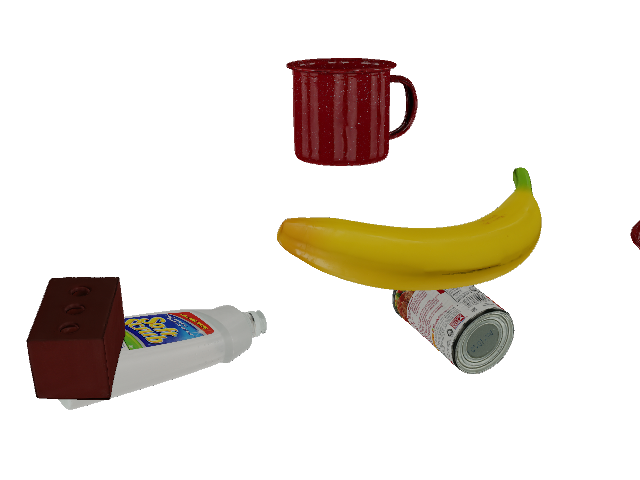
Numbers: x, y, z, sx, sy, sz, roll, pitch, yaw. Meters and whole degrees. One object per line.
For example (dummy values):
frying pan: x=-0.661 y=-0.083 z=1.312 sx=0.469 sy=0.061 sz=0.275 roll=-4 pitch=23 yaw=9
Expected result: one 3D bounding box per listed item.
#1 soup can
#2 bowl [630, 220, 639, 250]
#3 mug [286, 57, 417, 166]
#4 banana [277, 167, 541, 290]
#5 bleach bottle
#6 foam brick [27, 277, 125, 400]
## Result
soup can: x=0.121 y=0.068 z=0.980 sx=0.068 sy=0.068 sz=0.102 roll=0 pitch=26 yaw=-32
bowl: x=0.406 y=0.019 z=1.115 sx=0.162 sy=0.055 sz=0.162 roll=-3 pitch=23 yaw=1
mug: x=0.029 y=-0.111 z=0.913 sx=0.117 sy=0.081 sz=0.093 roll=-7 pitch=17 yaw=-23
banana: x=0.069 y=0.001 z=0.647 sx=0.197 sy=0.037 sz=0.070 roll=-12 pitch=45 yaw=-33
bleach bottle: x=-0.181 y=0.116 z=1.203 sx=0.250 sy=0.068 sz=0.103 roll=-13 pitch=32 yaw=-29
foam brick: x=-0.170 y=0.068 z=0.749 sx=0.053 sy=0.051 sz=0.078 roll=0 pitch=31 yaw=-1
